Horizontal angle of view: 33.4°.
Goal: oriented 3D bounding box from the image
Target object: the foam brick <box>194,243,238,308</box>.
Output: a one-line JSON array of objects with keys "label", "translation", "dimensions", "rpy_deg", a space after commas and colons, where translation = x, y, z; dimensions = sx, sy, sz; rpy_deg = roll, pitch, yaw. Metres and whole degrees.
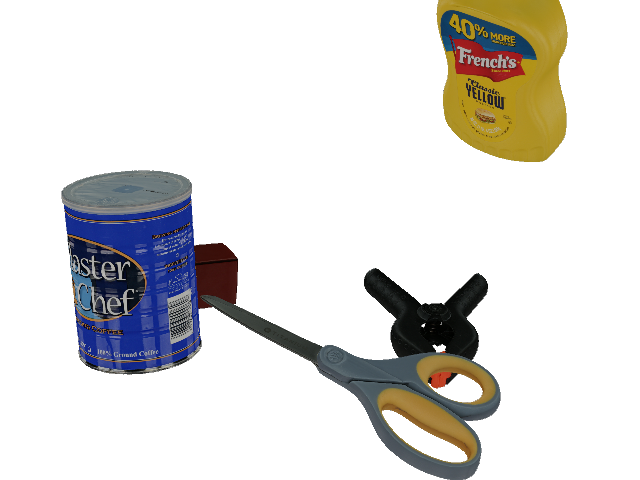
[{"label": "foam brick", "translation": [-0.129, 0.037, 1.100], "dimensions": [0.078, 0.051, 0.053], "rpy_deg": [-6, 20, -19]}]

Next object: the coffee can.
[{"label": "coffee can", "translation": [-0.151, 0.024, 0.867], "dimensions": [0.103, 0.140, 0.103], "rpy_deg": [-1, 19, 0]}]

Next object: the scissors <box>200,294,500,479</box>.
[{"label": "scissors", "translation": [0.027, 0.071, 0.663], "dimensions": [0.202, 0.016, 0.096], "rpy_deg": [37, 48, 28]}]

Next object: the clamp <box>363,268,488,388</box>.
[{"label": "clamp", "translation": [0.113, 0.074, 0.988], "dimensions": [0.120, 0.039, 0.171], "rpy_deg": [-7, 32, -6]}]

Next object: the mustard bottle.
[{"label": "mustard bottle", "translation": [0.132, -0.145, 0.776], "dimensions": [0.096, 0.058, 0.191], "rpy_deg": [28, -29, 29]}]
